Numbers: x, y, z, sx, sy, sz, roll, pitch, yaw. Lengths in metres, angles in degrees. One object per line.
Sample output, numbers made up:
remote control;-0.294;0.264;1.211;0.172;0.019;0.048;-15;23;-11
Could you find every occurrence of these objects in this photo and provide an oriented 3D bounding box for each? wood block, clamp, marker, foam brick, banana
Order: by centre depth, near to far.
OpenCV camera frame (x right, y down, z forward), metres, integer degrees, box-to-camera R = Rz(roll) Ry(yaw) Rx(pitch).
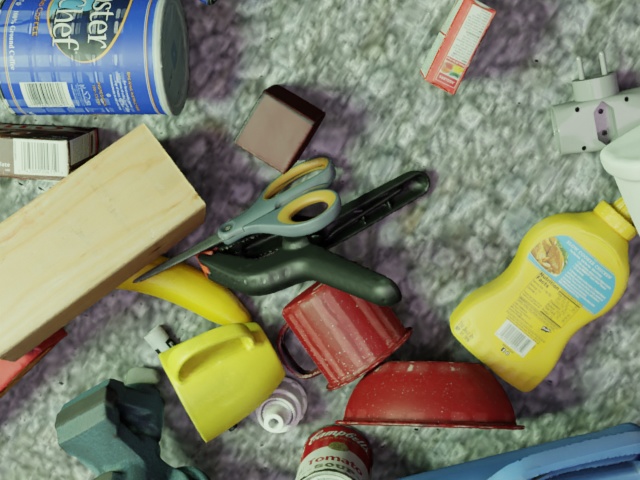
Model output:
wood block;-0.205;0.005;0.898;0.206;0.091;0.090;-37;87;-11
foam brick;-0.034;-0.096;0.907;0.053;0.078;0.051;32;104;0
clamp;-0.006;0.001;0.918;0.210;0.164;0.036;-4;126;28
banana;-0.159;0.041;0.973;0.198;0.037;0.070;7;133;7
marker;-0.118;0.131;0.995;0.020;0.020;0.121;-37;96;12

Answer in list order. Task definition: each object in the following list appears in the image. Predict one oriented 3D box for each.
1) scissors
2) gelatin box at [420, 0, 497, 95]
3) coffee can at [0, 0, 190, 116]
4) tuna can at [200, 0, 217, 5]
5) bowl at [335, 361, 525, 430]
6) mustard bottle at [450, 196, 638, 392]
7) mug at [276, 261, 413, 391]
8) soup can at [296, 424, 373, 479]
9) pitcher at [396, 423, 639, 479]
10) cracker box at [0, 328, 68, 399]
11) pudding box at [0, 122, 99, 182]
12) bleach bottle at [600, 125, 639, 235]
scissors;-0.063;-0.003;0.911;0.201;0.096;0.016;-37;128;-8
gelatin box;0.112;-0.161;0.872;0.030;0.089;0.073;26;104;-3
coffee can;-0.189;-0.155;0.896;0.140;0.102;0.103;0;102;6
tuna can;-0.085;-0.237;0.876;0.033;0.086;0.086;29;104;-4
bowl;0.094;0.134;0.916;0.162;0.162;0.055;0;81;5
mustard bottle;0.207;0.034;0.921;0.096;0.058;0.192;40;103;-4
mug;0.012;0.078;0.938;0.117;0.093;0.081;-34;92;25
soup can;0.012;0.216;0.959;0.068;0.102;0.068;1;103;5
pitcher;0.170;0.232;0.894;0.242;0.145;0.149;-8;95;-10
cracker box;-0.367;0.102;0.983;0.214;0.072;0.164;-42;90;12
pudding box;-0.259;-0.079;0.927;0.113;0.090;0.039;5;104;4
bleach bottle;0.321;0.017;0.885;0.102;0.068;0.251;-30;113;-7
